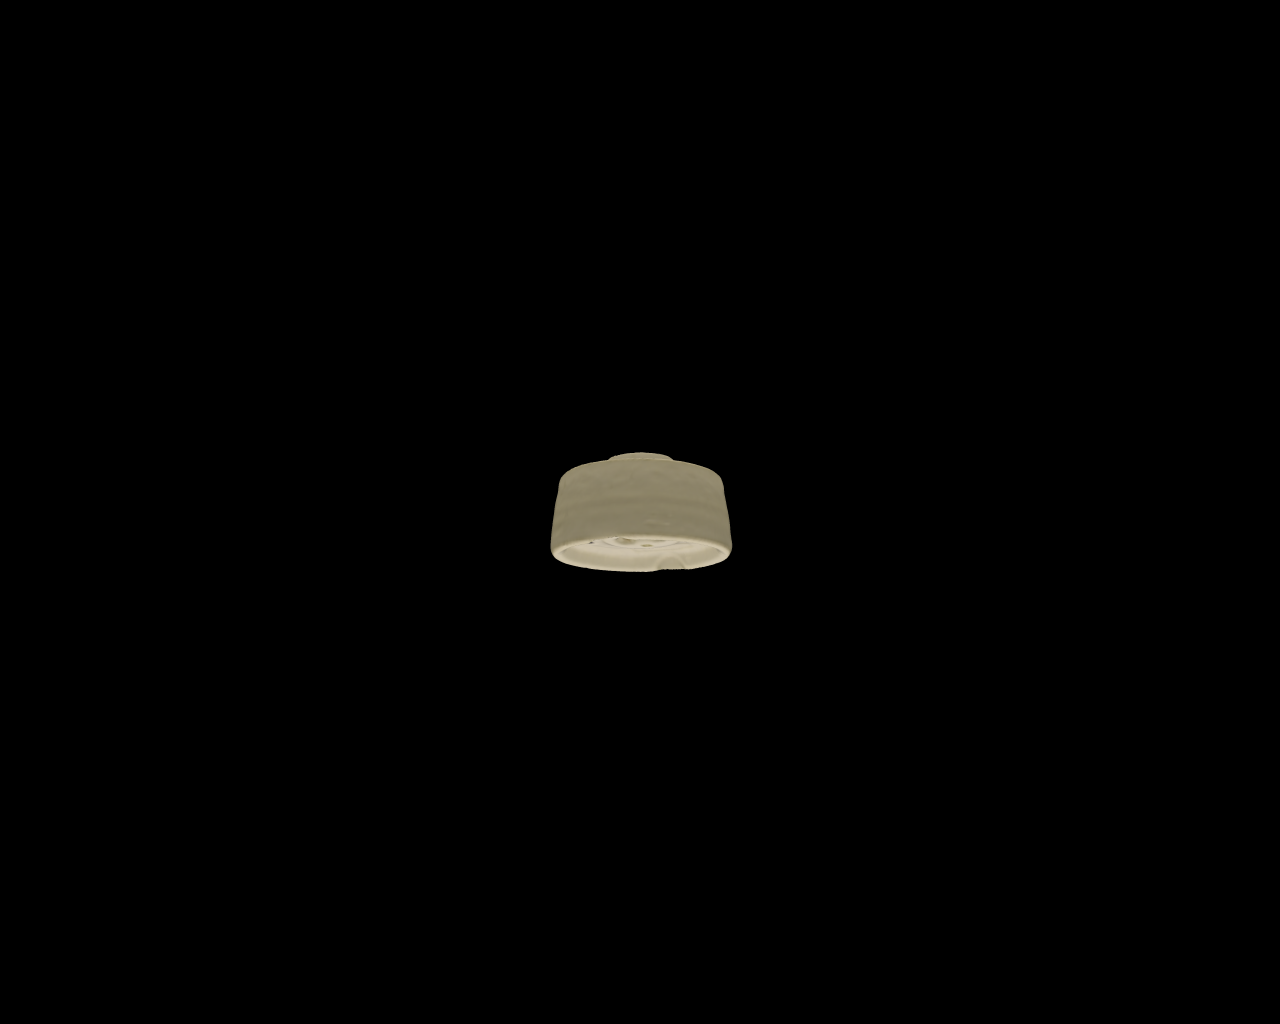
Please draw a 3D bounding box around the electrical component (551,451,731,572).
[{"bbox_3d":[0.001,-0.003,0.650,0.108,0.060,0.108,0,-14,0],"label":"electrical component"}]
